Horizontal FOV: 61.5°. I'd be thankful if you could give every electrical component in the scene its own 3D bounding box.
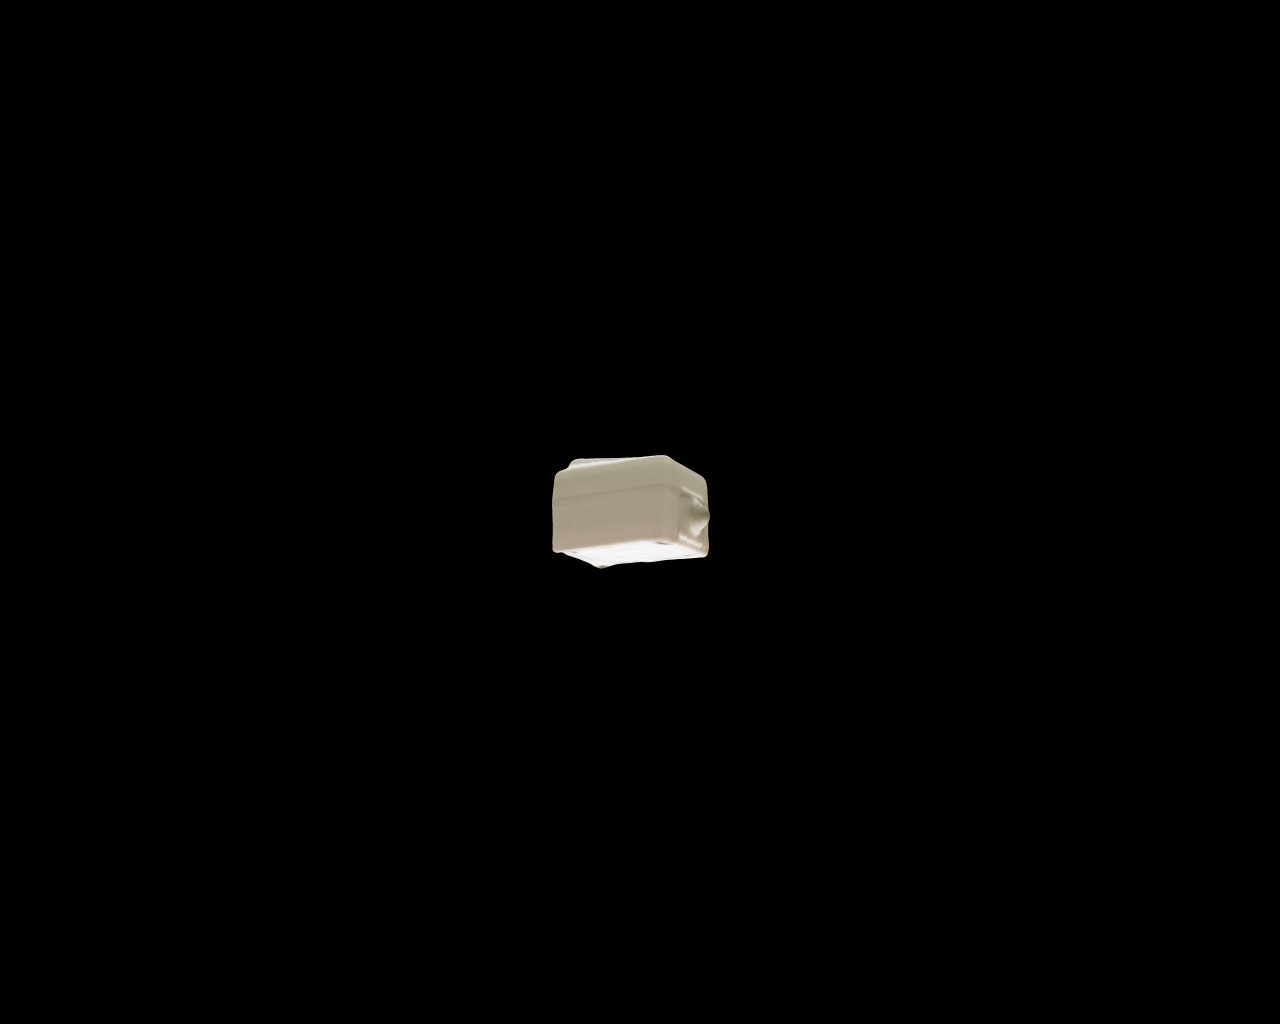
[{"bbox_3d":[0.001,-0.003,0.650,0.096,0.061,0.061,-7,-15,26],"label":"electrical component"}]
